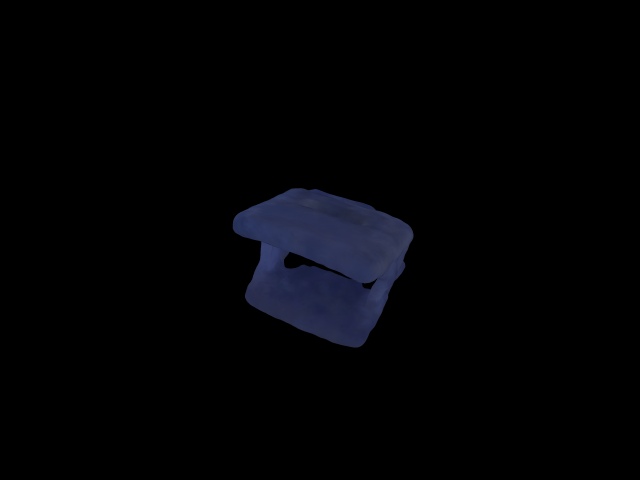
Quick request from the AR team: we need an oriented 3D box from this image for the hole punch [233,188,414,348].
[{"bbox_3d":[0.004,0.001,0.400,0.108,0.091,0.101,20,50,18],"label":"hole punch"}]
